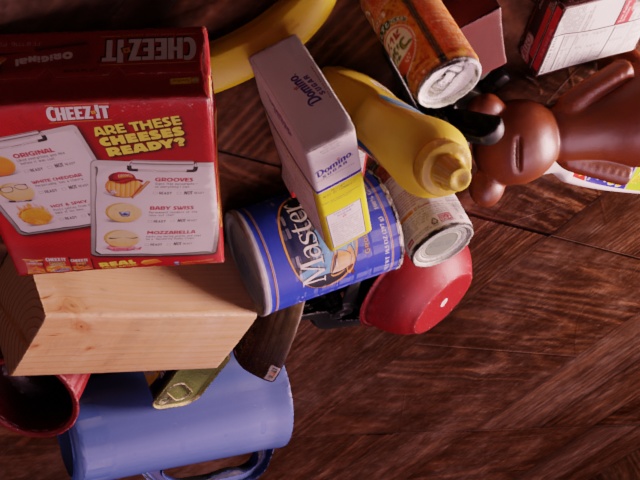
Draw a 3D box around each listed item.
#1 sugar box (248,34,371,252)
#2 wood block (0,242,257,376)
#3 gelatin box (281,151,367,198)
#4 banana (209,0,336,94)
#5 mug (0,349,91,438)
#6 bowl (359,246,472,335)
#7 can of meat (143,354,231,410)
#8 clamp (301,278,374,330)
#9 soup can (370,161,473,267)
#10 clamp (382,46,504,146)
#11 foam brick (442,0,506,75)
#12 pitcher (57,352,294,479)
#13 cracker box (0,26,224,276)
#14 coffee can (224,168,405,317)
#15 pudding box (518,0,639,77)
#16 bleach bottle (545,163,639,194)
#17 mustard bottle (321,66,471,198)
[{"bbox_3d":[-0.003,-0.069,0.811,0.048,0.093,0.176,-27,157,-8],"label":"sugar box"},{"bbox_3d":[-0.173,0.059,0.948,0.205,0.091,0.090,2,139,-39],"label":"wood block"},{"bbox_3d":[0.005,-0.082,0.942,0.073,0.030,0.089,-18,150,-15],"label":"gelatin box"},{"bbox_3d":[-0.059,-0.146,0.774,0.198,0.037,0.069,-32,133,7],"label":"banana"},{"bbox_3d":[-0.259,0.110,0.972,0.093,0.081,0.117,-23,117,22],"label":"mug"},{"bbox_3d":[0.120,0.054,1.203,0.162,0.055,0.162,-38,156,-20],"label":"bowl"},{"bbox_3d":[-0.145,0.109,1.082,0.057,0.084,0.102,-3,144,-39],"label":"can of meat"},{"bbox_3d":[0.024,0.062,1.195,0.165,0.036,0.209,-31,155,26],"label":"clamp"},{"bbox_3d":[0.096,-0.034,1.027,0.068,0.102,0.068,-21,152,-12],"label":"soup can"},{"bbox_3d":[0.104,-0.101,0.906,0.039,0.120,0.171,-41,163,-4],"label":"clamp"},{"bbox_3d":[0.114,-0.171,0.862,0.053,0.051,0.078,-26,152,0],"label":"foam brick"},{"bbox_3d":[-0.159,0.198,1.168,0.242,0.149,0.145,-10,154,-23],"label":"pitcher"},{"bbox_3d":[-0.154,-0.057,0.763,0.164,0.072,0.214,-3,149,-4],"label":"cracker box"},{"bbox_3d":[-0.007,0.001,0.997,0.140,0.103,0.103,-19,152,-16],"label":"coffee can"},{"bbox_3d":[0.240,-0.197,0.942,0.113,0.039,0.090,-15,152,-17],"label":"pudding box"},{"bbox_3d":[0.293,-0.094,1.142,0.250,0.068,0.103,-2,142,-35],"label":"bleach bottle"},{"bbox_3d":[0.062,-0.077,0.815,0.096,0.192,0.058,31,97,-30],"label":"mustard bottle"}]
